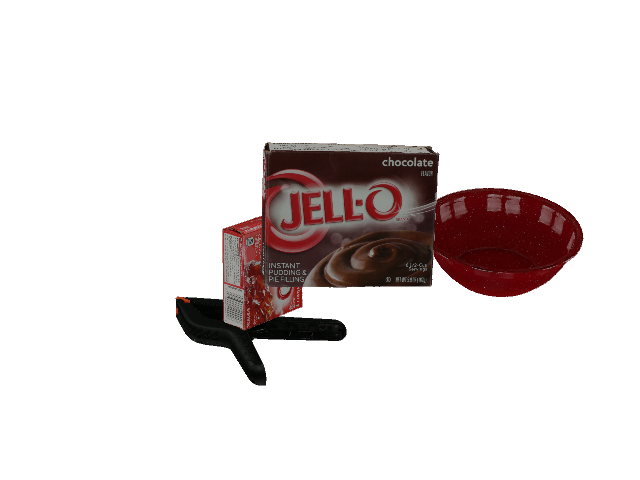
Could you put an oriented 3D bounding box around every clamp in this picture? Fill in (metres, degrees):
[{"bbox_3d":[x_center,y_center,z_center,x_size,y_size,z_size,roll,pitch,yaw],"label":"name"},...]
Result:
[{"bbox_3d":[-0.097,0.109,1.257,0.210,0.036,0.164,13,23,27],"label":"clamp"}]

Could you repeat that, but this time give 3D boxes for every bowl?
[{"bbox_3d":[0.178,0.009,1.072,0.162,0.055,0.162,0,33,0],"label":"bowl"}]

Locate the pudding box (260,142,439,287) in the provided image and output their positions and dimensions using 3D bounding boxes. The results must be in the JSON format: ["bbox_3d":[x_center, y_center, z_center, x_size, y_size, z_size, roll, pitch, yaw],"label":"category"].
[{"bbox_3d":[0.018,-0.017,0.696,0.113,0.090,0.039,0,17,-6],"label":"pudding box"}]

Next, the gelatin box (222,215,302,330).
[{"bbox_3d":[-0.049,0.024,0.918,0.030,0.089,0.073,17,25,39],"label":"gelatin box"}]
